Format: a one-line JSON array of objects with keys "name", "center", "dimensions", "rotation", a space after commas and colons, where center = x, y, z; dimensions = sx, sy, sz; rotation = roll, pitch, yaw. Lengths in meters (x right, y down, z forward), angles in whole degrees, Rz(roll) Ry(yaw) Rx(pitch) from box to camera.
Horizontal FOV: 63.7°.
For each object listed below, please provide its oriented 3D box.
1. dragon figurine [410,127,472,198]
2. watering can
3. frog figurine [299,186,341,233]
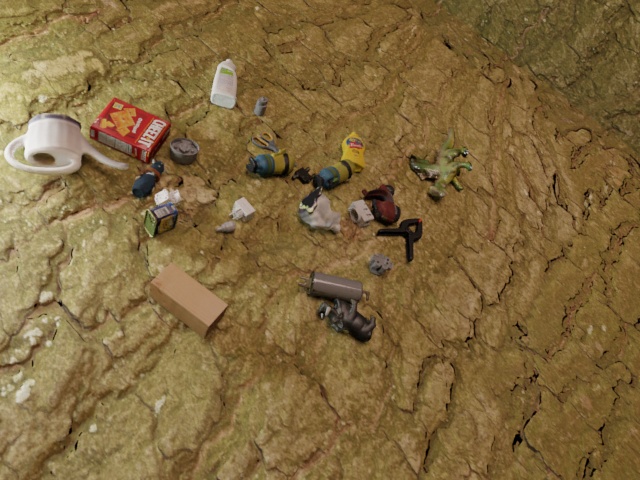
[{"name": "dragon figurine", "center": [0.503, -0.337, 2.203], "dimensions": [0.243, 0.119, 0.420], "rotation": [3, 54, -12]}, {"name": "watering can", "center": [-0.788, -0.292, 1.620], "dimensions": [0.348, 0.102, 0.229], "rotation": [-2, 57, -22]}, {"name": "frog figurine", "center": [0.006, -0.092, 1.834], "dimensions": [0.157, 0.121, 0.141], "rotation": [48, 32, -34]}]
